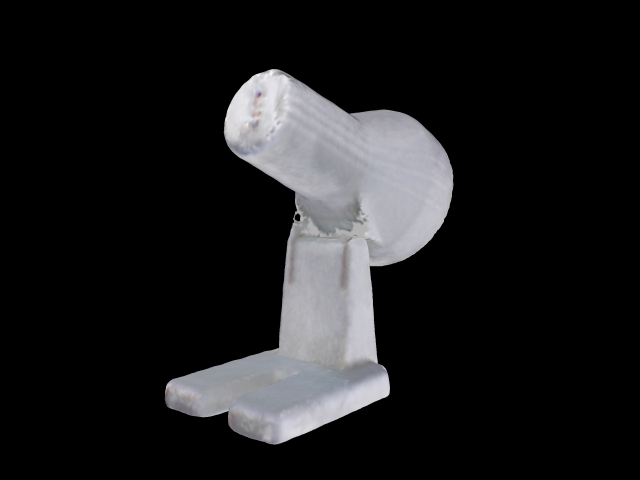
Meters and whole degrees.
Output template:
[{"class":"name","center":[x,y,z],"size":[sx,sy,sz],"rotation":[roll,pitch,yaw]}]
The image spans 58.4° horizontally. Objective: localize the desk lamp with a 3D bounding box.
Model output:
[{"class":"desk lamp","center":[0.004,0.001,0.400],"size":[0.117,0.213,0.204],"rotation":[2,3,36]}]
